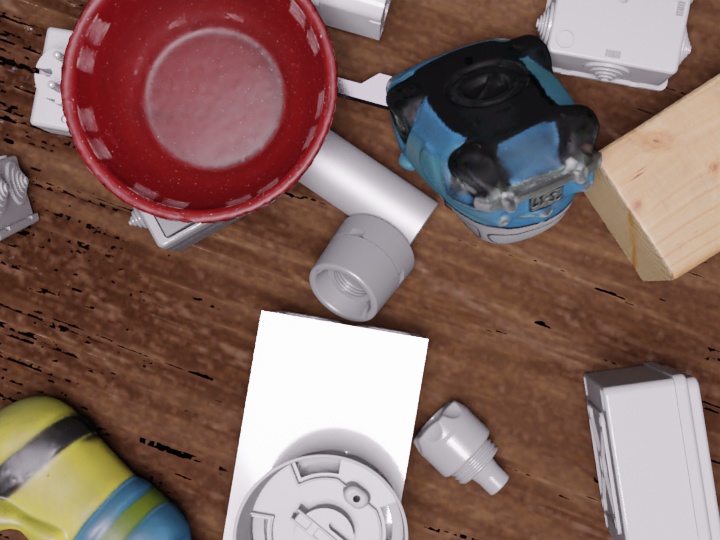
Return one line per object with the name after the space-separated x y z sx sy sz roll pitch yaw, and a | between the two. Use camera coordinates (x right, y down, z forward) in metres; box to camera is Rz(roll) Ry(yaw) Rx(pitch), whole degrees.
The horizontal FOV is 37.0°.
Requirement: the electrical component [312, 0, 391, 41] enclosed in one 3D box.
0.000 -0.214 0.693 0.057 0.078 0.113 16 90 0 | electrical component

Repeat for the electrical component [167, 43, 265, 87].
-0.100 -0.167 0.705 0.062 0.061 0.096 -20 88 2 | electrical component

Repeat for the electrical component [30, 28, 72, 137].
-0.188 -0.123 0.702 0.047 0.077 0.065 10 89 3 | electrical component

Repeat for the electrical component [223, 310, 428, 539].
-0.023 0.126 0.697 0.105 0.060 0.186 10 89 3 | electrical component

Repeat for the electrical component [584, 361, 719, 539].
0.177 0.116 0.663 0.056 0.109 0.108 -9 89 5 | electrical component

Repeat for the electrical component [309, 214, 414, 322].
0.000 0.000 0.692 0.055 0.055 0.047 34 55 3 | electrical component

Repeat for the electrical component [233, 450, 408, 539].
-0.021 0.154 0.632 0.099 0.064 0.099 0 89 3 | electrical component

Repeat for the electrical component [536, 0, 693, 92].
0.167 -0.170 0.698 0.100 0.048 0.099 11 90 3 | electrical component

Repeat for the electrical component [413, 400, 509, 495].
0.069 0.119 0.701 0.062 0.043 0.043 44 91 2 | electrical component

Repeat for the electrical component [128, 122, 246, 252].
-0.112 -0.054 0.704 0.096 0.061 0.061 -29 88 2 | electrical component

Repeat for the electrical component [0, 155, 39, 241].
-0.268 -0.039 0.694 0.100 0.099 0.048 -12 101 3 | electrical component
